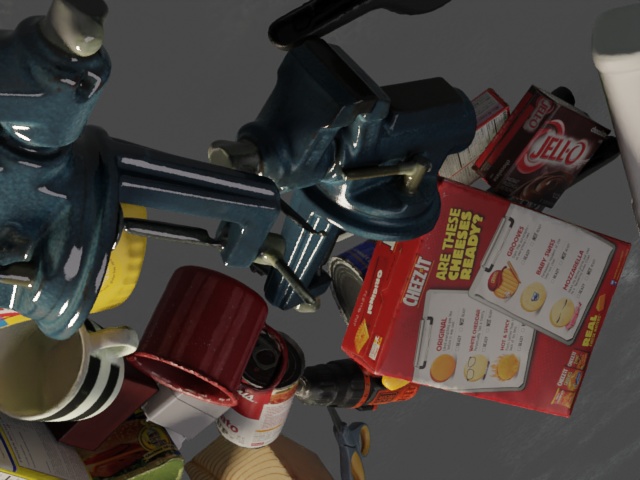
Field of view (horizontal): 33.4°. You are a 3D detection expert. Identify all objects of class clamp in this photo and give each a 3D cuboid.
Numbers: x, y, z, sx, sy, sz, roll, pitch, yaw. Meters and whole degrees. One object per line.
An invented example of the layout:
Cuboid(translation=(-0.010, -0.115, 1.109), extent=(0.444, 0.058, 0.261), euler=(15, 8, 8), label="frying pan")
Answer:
Cuboid(translation=(0.044, -0.174, 0.705), extent=(0.171, 0.039, 0.120), euler=(-5, 147, -39), label="clamp")
Cuboid(translation=(0.209, -0.047, 1.053), extent=(0.164, 0.036, 0.210), euler=(13, 120, -51), label="clamp")

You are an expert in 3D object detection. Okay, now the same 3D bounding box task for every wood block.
Cuboid(translation=(-0.049, 0.273, 1.161), extent=(0.090, 0.091, 0.206), euler=(-39, 150, 2), label="wood block")

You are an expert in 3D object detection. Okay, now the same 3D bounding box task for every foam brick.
Cuboid(translation=(-0.180, 0.121, 0.852), extent=(0.078, 0.053, 0.051), euler=(-44, 150, 8), label="foam brick")

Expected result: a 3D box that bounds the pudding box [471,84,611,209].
Cuboid(translation=(0.194, -0.079, 0.932), extent=(0.113, 0.039, 0.090), euler=(9, 122, -53), label="pudding box")

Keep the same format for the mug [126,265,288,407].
Cuboid(translation=(-0.080, 0.077, 0.823), extent=(0.093, 0.117, 0.081), euler=(120, -6, -69), label="mug")

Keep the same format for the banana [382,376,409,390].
Cuboid(translation=(0.144, 0.094, 1.042), extent=(0.197, 0.069, 0.037), euler=(-10, -177, -27), label="banana")

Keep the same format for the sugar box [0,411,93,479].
Cuboid(translation=(-0.242, 0.151, 0.785), extent=(0.048, 0.093, 0.176), euler=(-41, 149, 4), label="sugar box")

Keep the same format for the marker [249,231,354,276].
Cuboid(translation=(-0.006, 0.001, 0.906), extent=(0.121, 0.020, 0.020), euler=(-24, 147, -23), label="marker")

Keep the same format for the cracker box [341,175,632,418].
Cuboid(translation=(0.142, 0.046, 0.897), extent=(0.213, 0.072, 0.164), euler=(16, 95, -29), label="cracker box")

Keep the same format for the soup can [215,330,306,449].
Cuboid(translation=(-0.057, 0.140, 0.993), extent=(0.068, 0.068, 0.102), euler=(-18, 145, -31), label="soup can")

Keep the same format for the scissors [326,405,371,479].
Cuboid(translation=(0.031, 0.210, 1.221), extent=(0.096, 0.016, 0.202), euler=(-65, 149, -51), label="scissors")

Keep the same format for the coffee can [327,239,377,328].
Cuboid(translation=(0.092, 0.031, 0.969), extent=(0.140, 0.103, 0.103), euler=(-27, 148, -19), label="coffee can")

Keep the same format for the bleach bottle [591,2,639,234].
Cuboid(translation=(0.296, -0.077, 0.947), extent=(0.068, 0.102, 0.251), euler=(-9, 123, 20), label="bleach bottle")

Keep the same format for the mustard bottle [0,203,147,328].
Cuboid(translation=(-0.206, 0.016, 0.673), extent=(0.191, 0.058, 0.096), euler=(-11, 137, -38), label="mustard bottle")

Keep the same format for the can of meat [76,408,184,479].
Cuboid(translation=(-0.176, 0.181, 0.904), extent=(0.101, 0.084, 0.057), euler=(-17, 144, -31), label="can of meat")

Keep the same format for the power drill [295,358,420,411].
Cuboid(translation=(0.075, 0.101, 1.097), extent=(0.184, 0.057, 0.188), euler=(3, 132, -50), label="power drill")

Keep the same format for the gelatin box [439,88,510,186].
Cuboid(translation=(0.125, -0.080, 0.925), extent=(0.089, 0.030, 0.073), euler=(-37, 149, -5), label="gelatin box")
